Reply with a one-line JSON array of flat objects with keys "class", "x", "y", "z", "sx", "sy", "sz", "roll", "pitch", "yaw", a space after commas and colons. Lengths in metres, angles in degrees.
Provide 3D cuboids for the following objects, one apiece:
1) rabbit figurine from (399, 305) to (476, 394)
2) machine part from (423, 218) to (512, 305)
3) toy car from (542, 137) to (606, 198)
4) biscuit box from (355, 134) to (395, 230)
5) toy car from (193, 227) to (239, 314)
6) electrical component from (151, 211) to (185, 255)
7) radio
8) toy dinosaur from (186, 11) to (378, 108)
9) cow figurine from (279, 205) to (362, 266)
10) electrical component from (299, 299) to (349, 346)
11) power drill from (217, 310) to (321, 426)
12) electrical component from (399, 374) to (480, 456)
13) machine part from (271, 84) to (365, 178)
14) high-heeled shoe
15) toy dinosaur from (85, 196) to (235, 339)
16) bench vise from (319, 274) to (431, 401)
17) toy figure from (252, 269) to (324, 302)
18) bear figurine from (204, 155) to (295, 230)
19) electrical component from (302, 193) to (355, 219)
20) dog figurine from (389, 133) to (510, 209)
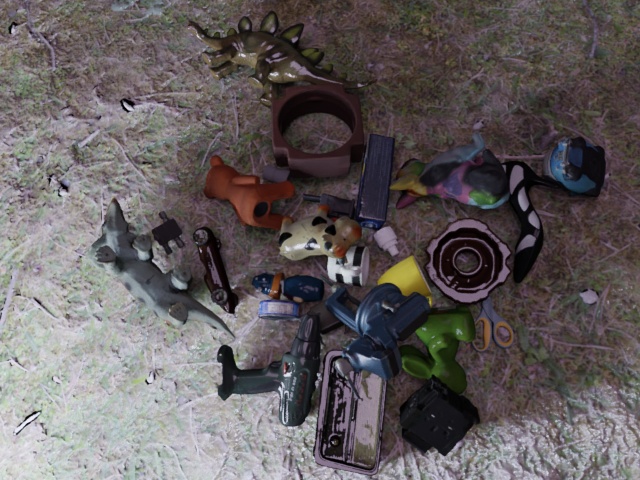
[{"class": "rabbit figurine", "x": 0.236, "y": 0.224, "z": 1.058, "sx": 0.159, "sy": 0.121, "sz": 0.170, "roll": -7, "pitch": 90, "yaw": 5}, {"class": "machine part", "x": 0.305, "y": 0.046, "z": 1.114, "sx": 0.179, "sy": 0.056, "sz": 0.179, "roll": -4, "pitch": 74, "yaw": 14}, {"class": "toy car", "x": 0.520, "y": -0.149, "z": 1.118, "sx": 0.103, "sy": 0.161, "sz": 0.109, "roll": 0, "pitch": 79, "yaw": 52}, {"class": "biscuit box", "x": 0.119, "y": -0.126, "z": 1.173, "sx": 0.063, "sy": 0.059, "sz": 0.202, "roll": 10, "pitch": 73, "yaw": -2}, {"class": "toy car", "x": -0.228, "y": 0.066, "z": 1.160, "sx": 0.053, "sy": 0.089, "sz": 0.202, "roll": -19, "pitch": 76, "yaw": -1}, {"class": "electrical component", "x": -0.345, "y": -0.017, "z": 1.204, "sx": 0.021, "sy": 0.063, "sz": 0.094, "roll": -22, "pitch": 99, "yaw": 42}, {"class": "radio", "x": 0.062, "y": 0.333, "z": 1.069, "sx": 0.131, "sy": 0.073, "sz": 0.229, "roll": 6, "pitch": 76, "yaw": 7}, {"class": "toy dinosaur", "x": -0.104, "y": -0.422, "z": 1.262, "sx": 0.472, "sy": 0.105, "sz": 0.198, "roll": 28, "pitch": 77, "yaw": 8}, {"class": "cow figurine", "x": -0.002, "y": -0.003, "z": 1.101, "sx": 0.195, "sy": 0.085, "sz": 0.127, "roll": -13, "pitch": 46, "yaw": 33}, {"class": "electrical component", "x": 0.016, "y": 0.171, "z": 1.132, "sx": 0.102, "sy": 0.045, "sz": 0.078, "roll": -31, "pitch": 55, "yaw": -3}, {"class": "power drill", "x": -0.102, "y": 0.255, "z": 1.095, "sx": 0.207, "sy": 0.086, "sz": 0.232, "roll": 1, "pitch": 91, "yaw": 3}, {"class": "electrical component", "x": 0.220, "y": 0.343, "z": 1.030, "sx": 0.115, "sy": 0.058, "sz": 0.134, "roll": 35, "pitch": 109, "yaw": -2}, {"class": "machine part", "x": -0.006, "y": -0.241, "z": 1.195, "sx": 0.202, "sy": 0.087, "sz": 0.201, "roll": -4, "pitch": 65, "yaw": 0}, {"class": "high-heeled shoe", "x": 0.402, "y": -0.045, "z": 1.132, "sx": 0.145, "sy": 0.086, "sz": 0.248, "roll": 19, "pitch": 87, "yaw": 32}, {"class": "toy dinosaur", "x": -0.353, "y": 0.092, "z": 1.145, "sx": 0.405, "sy": 0.192, "sz": 0.131, "roll": 47, "pitch": 68, "yaw": -1}, {"class": "bench vise", "x": 0.084, "y": 0.159, "z": 1.037, "sx": 0.223, "sy": 0.128, "sz": 0.241, "roll": -45, "pitch": 43, "yaw": -12}, {"class": "toy figure", "x": -0.070, "y": 0.102, "z": 1.150, "sx": 0.155, "sy": 0.064, "sz": 0.057, "roll": 5, "pitch": 114, "yaw": 12}, {"class": "bear figurine", "x": -0.167, "y": -0.106, "z": 1.197, "sx": 0.196, "sy": 0.132, "sz": 0.120, "roll": 36, "pitch": 119, "yaw": 42}, {"class": "electrical component", "x": 0.017, "y": -0.069, "z": 1.173, "sx": 0.119, "sy": 0.074, "sz": 0.047, "roll": 10, "pitch": 77, "yaw": 4}, {"class": "dog figurine", "x": 0.262, "y": -0.116, "z": 1.133, "sx": 0.219, "sy": 0.108, "sz": 0.192, "roll": -24, "pitch": 52, "yaw": 6}]
